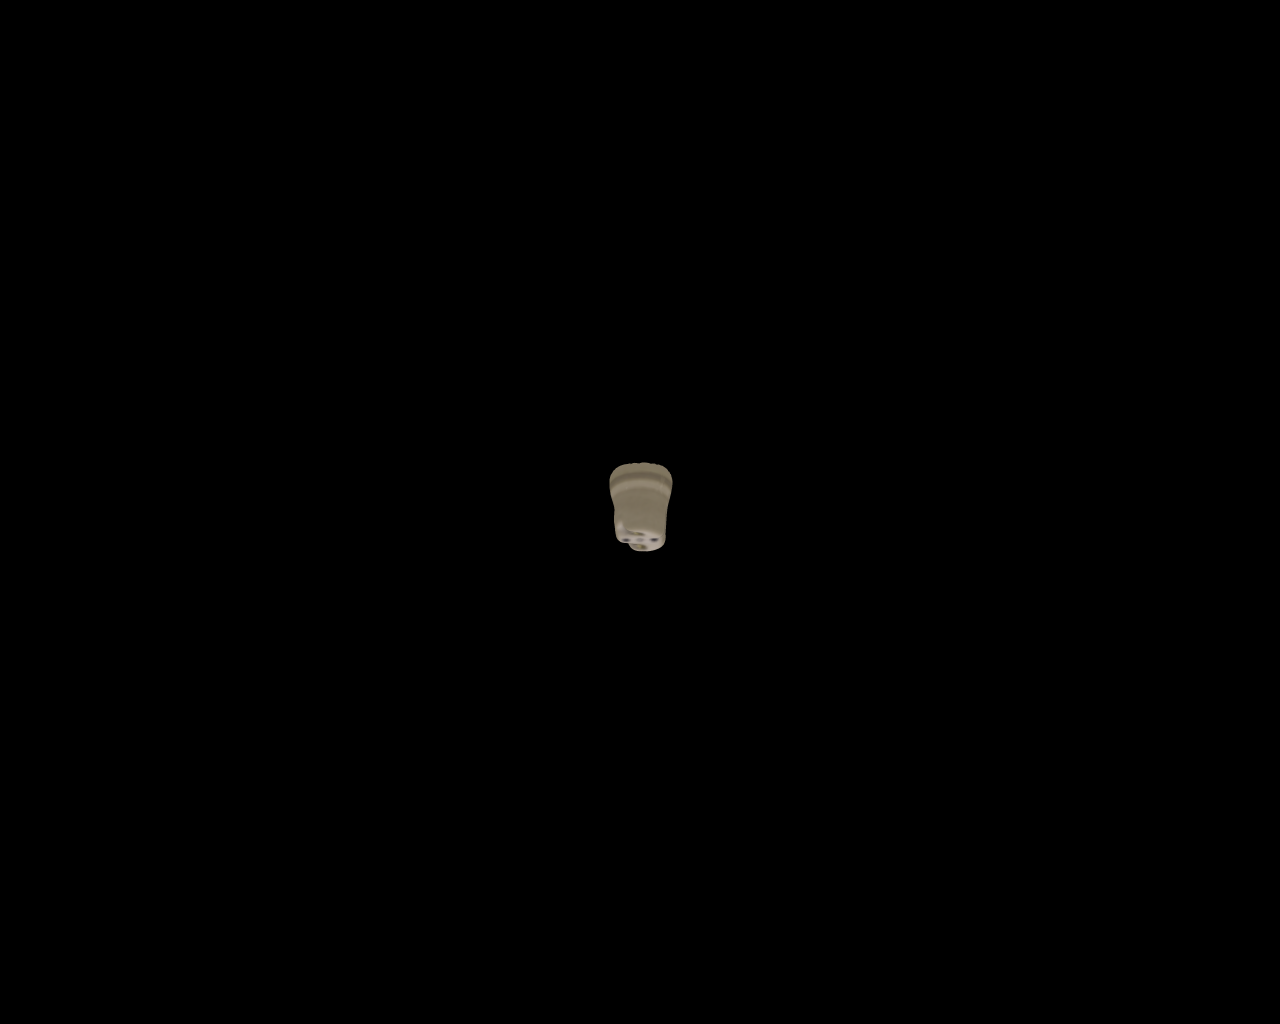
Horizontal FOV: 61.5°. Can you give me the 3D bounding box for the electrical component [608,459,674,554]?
[{"bbox_3d":[0.001,-0.003,0.650,0.040,0.046,0.040,0,-27,0],"label":"electrical component"}]
